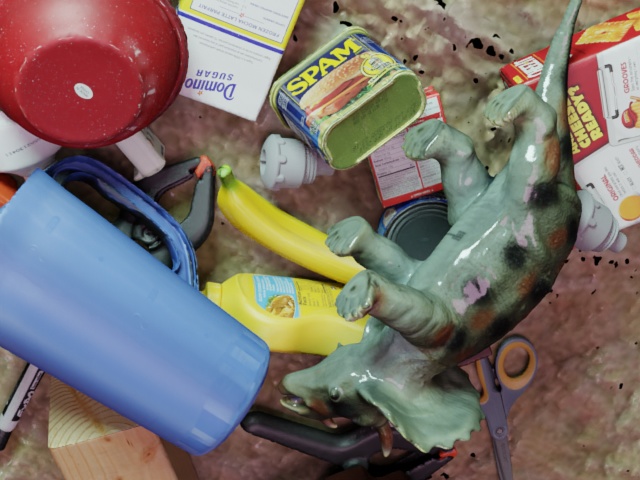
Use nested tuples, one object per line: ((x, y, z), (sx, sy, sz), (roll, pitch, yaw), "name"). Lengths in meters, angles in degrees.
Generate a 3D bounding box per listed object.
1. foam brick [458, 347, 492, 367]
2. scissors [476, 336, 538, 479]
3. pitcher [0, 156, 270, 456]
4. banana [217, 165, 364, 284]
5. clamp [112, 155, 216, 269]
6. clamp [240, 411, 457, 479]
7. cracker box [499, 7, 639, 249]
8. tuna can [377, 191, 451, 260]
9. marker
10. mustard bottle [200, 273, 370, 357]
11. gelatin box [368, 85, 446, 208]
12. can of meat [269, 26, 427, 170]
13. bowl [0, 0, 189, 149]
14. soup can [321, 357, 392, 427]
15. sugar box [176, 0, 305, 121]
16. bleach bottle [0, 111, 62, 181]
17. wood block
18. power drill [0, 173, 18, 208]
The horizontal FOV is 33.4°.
((0.120, 0.074, 0.989), (0.053, 0.051, 0.078), (-22, 115, 3), "foam brick")
((0.192, 0.173, 1.062), (0.096, 0.016, 0.201), (-28, 114, 5), "scissors")
((-0.158, 0.055, 0.841), (0.242, 0.145, 0.149), (35, 103, -12), "pitcher")
((-0.015, 0.000, 0.932), (0.197, 0.070, 0.037), (29, 78, -14), "banana")
((-0.140, 0.006, 0.913), (0.171, 0.039, 0.120), (-43, 96, 3), "clamp")
((0.029, 0.229, 1.055), (0.210, 0.036, 0.164), (-4, 120, -5), "clamp")
((0.283, -0.111, 0.917), (0.214, 0.072, 0.164), (-23, 114, 4), "cracker box")
((0.095, -0.001, 0.962), (0.086, 0.034, 0.086), (-3, 114, -6), "tuna can")
((-0.279, 0.149, 0.990), (0.020, 0.020, 0.121), (26, 108, -17), "marker")
((-0.028, 0.066, 0.942), (0.191, 0.096, 0.058), (7, 114, -10), "mustard bottle")
((0.076, -0.081, 0.926), (0.073, 0.030, 0.089), (-18, 111, 1), "gelatin box")
((0.023, -0.113, 0.860), (0.102, 0.084, 0.057), (-37, 136, -5), "can of meat")
((-0.176, -0.123, 0.788), (0.162, 0.055, 0.162), (-5, 131, -6), "bowl")
((0.053, 0.137, 1.000), (0.102, 0.068, 0.068), (18, 110, -14), "soup can")
((-0.062, -0.193, 0.852), (0.093, 0.048, 0.176), (20, 114, -15), "sugar box")
((-0.285, -0.141, 0.839), (0.102, 0.068, 0.250), (-25, 117, 5), "bleach bottle")
((-0.169, 0.213, 0.970), (0.090, 0.091, 0.206), (-15, 128, -1), "wood block")
((-0.344, 0.001, 0.896), (0.188, 0.057, 0.184), (-41, 115, 10), "power drill")
